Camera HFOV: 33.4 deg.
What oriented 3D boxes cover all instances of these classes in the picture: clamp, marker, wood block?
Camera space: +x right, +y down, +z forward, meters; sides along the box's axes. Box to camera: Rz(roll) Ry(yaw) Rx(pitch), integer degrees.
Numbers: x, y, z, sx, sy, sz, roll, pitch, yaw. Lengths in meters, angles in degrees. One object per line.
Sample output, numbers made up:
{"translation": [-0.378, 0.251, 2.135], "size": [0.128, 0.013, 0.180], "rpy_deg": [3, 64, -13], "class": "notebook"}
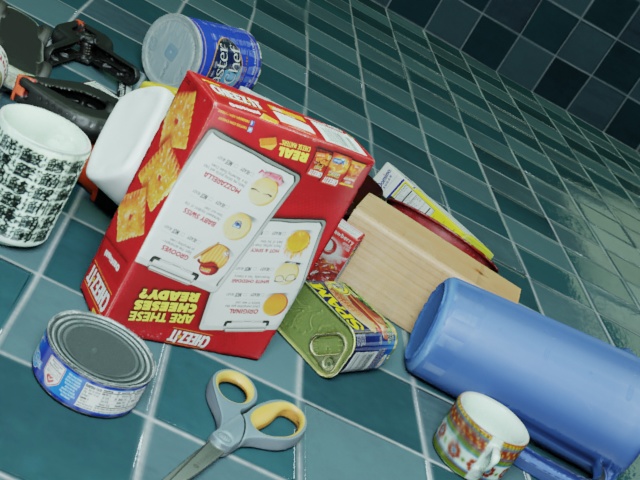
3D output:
{"translation": [-0.200, -0.121, 1.068], "size": [0.210, 0.036, 0.164], "rpy_deg": [21, 22, -11], "class": "clamp"}
{"translation": [-0.243, -0.186, 1.328], "size": [0.020, 0.020, 0.121], "rpy_deg": [25, 21, -18], "class": "marker"}
{"translation": [-0.288, -0.239, 1.351], "size": [0.120, 0.039, 0.171], "rpy_deg": [20, 23, -19], "class": "clamp"}
{"translation": [0.112, 0.045, 1.197], "size": [0.206, 0.090, 0.090], "rpy_deg": [33, 20, 4], "class": "wood block"}

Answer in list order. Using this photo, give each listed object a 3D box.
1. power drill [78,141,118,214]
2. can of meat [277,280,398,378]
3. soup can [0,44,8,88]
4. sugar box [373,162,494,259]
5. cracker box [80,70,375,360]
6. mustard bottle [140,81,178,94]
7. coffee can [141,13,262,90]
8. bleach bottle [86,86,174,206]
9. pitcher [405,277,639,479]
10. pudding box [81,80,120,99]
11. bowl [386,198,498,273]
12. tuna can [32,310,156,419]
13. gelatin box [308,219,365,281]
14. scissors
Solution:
{"translation": [-0.156, -0.058, 1.104], "size": [0.184, 0.057, 0.187], "rpy_deg": [37, 21, 15], "class": "power drill"}
{"translation": [0.014, 0.082, 1.024], "size": [0.102, 0.057, 0.083], "rpy_deg": [44, 21, 29], "class": "can of meat"}
{"translation": [-0.350, -0.161, 1.053], "size": [0.068, 0.069, 0.102], "rpy_deg": [25, 21, -17], "class": "soup can"}
{"translation": [0.151, -0.029, 1.462], "size": [0.176, 0.048, 0.093], "rpy_deg": [44, 8, 36], "class": "sugar box"}
{"translation": [-0.079, -0.014, 0.887], "size": [0.163, 0.214, 0.072], "rpy_deg": [16, 24, -36], "class": "cracker box"}
{"translation": [-0.134, -0.143, 1.326], "size": [0.191, 0.058, 0.096], "rpy_deg": [7, 33, -48], "class": "mustard bottle"}
{"translation": [-0.161, -0.252, 1.474], "size": [0.103, 0.103, 0.140], "rpy_deg": [41, 22, 25], "class": "coffee can"}
{"translation": [-0.101, -0.023, 0.978], "size": [0.068, 0.102, 0.250], "rpy_deg": [-1, -34, 37], "class": "bleach bottle"}
{"translation": [0.211, 0.143, 1.080], "size": [0.243, 0.145, 0.149], "rpy_deg": [26, 9, -4], "class": "pitcher"}
{"translation": [-0.248, -0.135, 1.179], "size": [0.090, 0.039, 0.113], "rpy_deg": [33, 18, 8], "class": "pudding box"}
{"translation": [0.135, 0.015, 1.299], "size": [0.162, 0.055, 0.162], "rpy_deg": [34, -4, 2], "class": "bowl"}
{"translation": [-0.166, 0.091, 0.783], "size": [0.086, 0.034, 0.086], "rpy_deg": [27, 21, -12], "class": "tuna can"}
{"translation": [-0.008, 0.001, 1.151], "size": [0.089, 0.073, 0.030], "rpy_deg": [35, 24, 8], "class": "gelatin box"}
{"translation": [-0.083, 0.140, 0.811], "size": [0.096, 0.016, 0.201], "rpy_deg": [41, 22, 27], "class": "scissors"}
